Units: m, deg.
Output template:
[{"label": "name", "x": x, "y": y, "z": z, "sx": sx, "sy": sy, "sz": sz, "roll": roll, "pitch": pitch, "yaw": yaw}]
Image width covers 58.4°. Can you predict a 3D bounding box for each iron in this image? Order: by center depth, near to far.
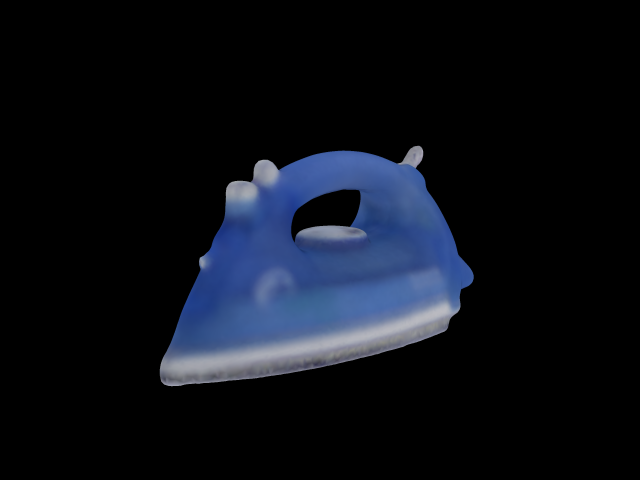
[{"label": "iron", "x": 0.004, "y": 0.001, "z": 0.400, "sx": 0.118, "sy": 0.141, "sz": 0.259, "roll": 6, "pitch": 9, "yaw": 43}]
